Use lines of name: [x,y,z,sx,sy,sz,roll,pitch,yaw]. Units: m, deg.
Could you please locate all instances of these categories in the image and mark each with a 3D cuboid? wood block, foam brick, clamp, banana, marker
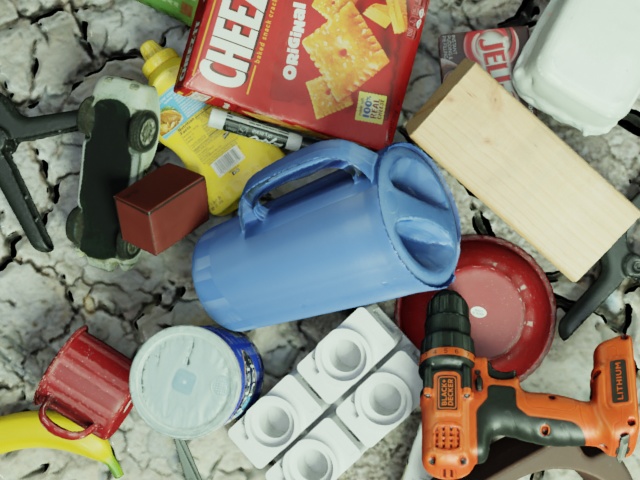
wood block: [0.187,-0.067,1.000,0.206,0.091,0.090,41,101,-7]
foam brick: [-0.154,-0.032,1.044,0.053,0.051,0.078,23,44,33]
clamp: [-0.324,-0.107,1.119,0.210,0.036,0.164,33,89,8]
clamp: [0.313,0.036,1.033,0.120,0.039,0.171,21,88,-1]
banana: [-0.299,0.209,1.091,0.198,0.037,0.069,0,84,7]
marker: [-0.050,-0.103,1.046,0.121,0.020,0.020,16,87,-8]

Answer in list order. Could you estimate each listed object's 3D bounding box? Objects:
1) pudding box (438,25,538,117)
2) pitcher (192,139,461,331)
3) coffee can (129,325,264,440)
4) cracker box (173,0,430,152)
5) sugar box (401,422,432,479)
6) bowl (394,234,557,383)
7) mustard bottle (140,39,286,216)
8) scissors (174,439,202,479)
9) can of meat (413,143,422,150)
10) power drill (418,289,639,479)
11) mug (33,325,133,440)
pudding box: [0.167,-0.153,1.064,0.090,0.039,0.113,-5,86,5]
pitcher: [-0.006,0.001,0.982,0.243,0.144,0.149,-19,87,34]
coffee can: [-0.114,0.133,1.023,0.103,0.140,0.103,0,86,6]
cracker box: [-0.015,-0.190,1.036,0.213,0.072,0.164,16,88,-16]
sugar box: [0.113,0.273,1.035,0.093,0.048,0.176,20,85,6]
bowl: [0.152,0.073,1.041,0.162,0.055,0.162,-1,85,6]
mustard bottle: [-0.123,-0.125,1.086,0.096,0.058,0.191,-37,83,7]
scissors: [-0.090,0.289,1.072,0.096,0.016,0.202,-7,85,5]
can of meat: [0.080,-0.035,1.057,0.084,0.057,0.102,-25,83,2]
power drill: [0.181,0.124,0.944,0.188,0.057,0.184,-2,55,10]
mug: [-0.229,0.151,1.053,0.081,0.117,0.093,31,128,3]
